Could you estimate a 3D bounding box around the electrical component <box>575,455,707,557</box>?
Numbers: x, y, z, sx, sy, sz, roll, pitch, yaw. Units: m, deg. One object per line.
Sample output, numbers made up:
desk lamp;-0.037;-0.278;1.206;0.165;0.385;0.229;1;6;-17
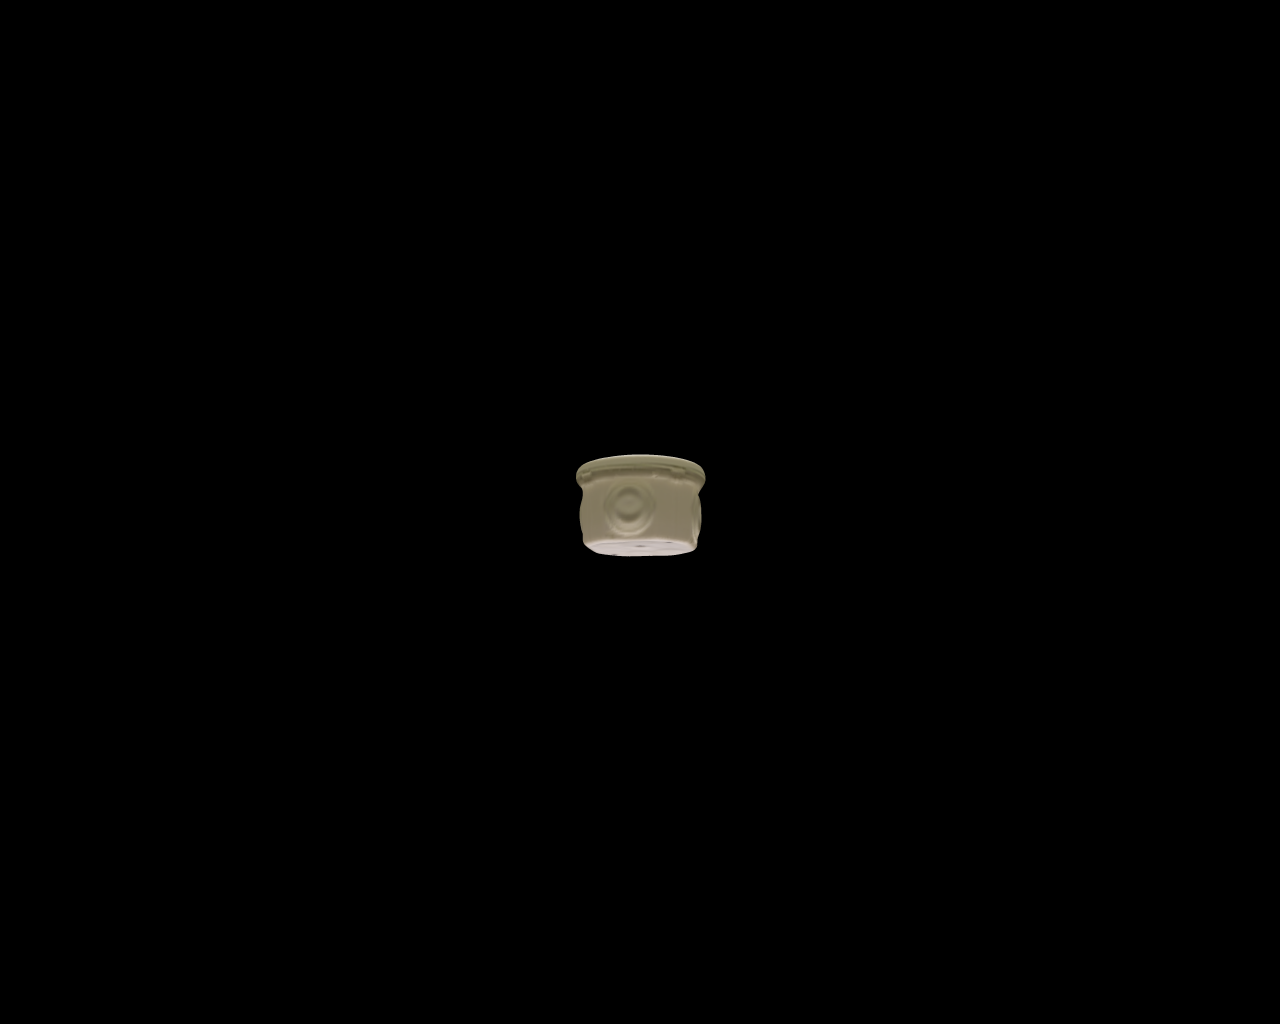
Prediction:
electrical component;0.001;-0.003;0.650;0.080;0.051;0.080;0;-11;0
